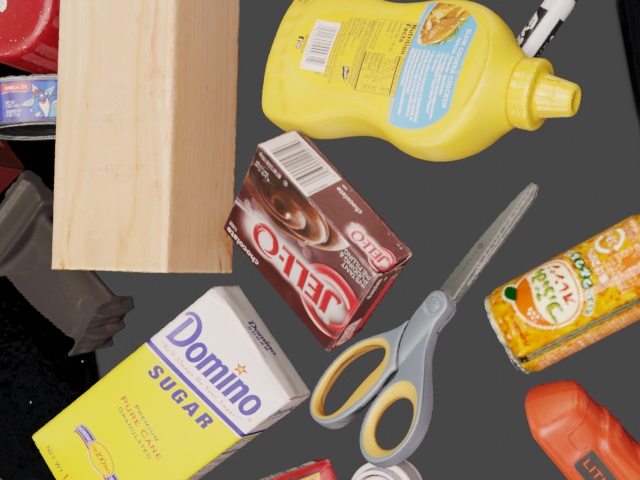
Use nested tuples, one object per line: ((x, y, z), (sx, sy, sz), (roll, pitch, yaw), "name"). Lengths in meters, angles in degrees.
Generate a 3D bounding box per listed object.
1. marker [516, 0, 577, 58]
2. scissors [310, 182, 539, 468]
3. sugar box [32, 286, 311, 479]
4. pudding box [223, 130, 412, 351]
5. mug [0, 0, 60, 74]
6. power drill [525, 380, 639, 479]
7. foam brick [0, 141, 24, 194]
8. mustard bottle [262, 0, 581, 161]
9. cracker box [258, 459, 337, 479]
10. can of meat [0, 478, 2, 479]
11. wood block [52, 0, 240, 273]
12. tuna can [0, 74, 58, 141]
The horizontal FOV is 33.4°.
((0.130, -0.122, 0.650), (0.020, 0.020, 0.121), (39, 101, 18), "marker")
((0.075, 0.060, 0.650), (0.202, 0.016, 0.096), (-41, 46, 15), "scissors")
((-0.102, 0.118, 0.718), (0.176, 0.048, 0.093), (-40, 75, 17), "sugar box")
((-0.004, 0.001, 0.665), (0.113, 0.039, 0.090), (50, 142, 18), "pudding box")
((-0.189, -0.168, 0.744), (0.093, 0.081, 0.117), (43, 103, 18), "mug")
((0.206, 0.068, 0.564), (0.188, 0.057, 0.184), (-35, 100, 20), "power drill")
((-0.264, -0.058, 0.772), (0.051, 0.078, 0.053), (-42, 76, 14), "foam brick")
((0.062, -0.098, 0.638), (0.192, 0.058, 0.096), (14, 79, 31), "mustard bottle")
((-0.037, 0.260, 0.642), (0.164, 0.072, 0.214), (-19, 80, -10), "cracker box")
((-0.282, 0.215, 0.764), (0.057, 0.083, 0.102), (36, 100, 19), "can of meat")
((-0.114, -0.082, 0.706), (0.090, 0.090, 0.206), (1, 89, 23), "wood block")
((-0.196, -0.091, 0.742), (0.086, 0.086, 0.034), (-5, 88, 21), "tuna can")
